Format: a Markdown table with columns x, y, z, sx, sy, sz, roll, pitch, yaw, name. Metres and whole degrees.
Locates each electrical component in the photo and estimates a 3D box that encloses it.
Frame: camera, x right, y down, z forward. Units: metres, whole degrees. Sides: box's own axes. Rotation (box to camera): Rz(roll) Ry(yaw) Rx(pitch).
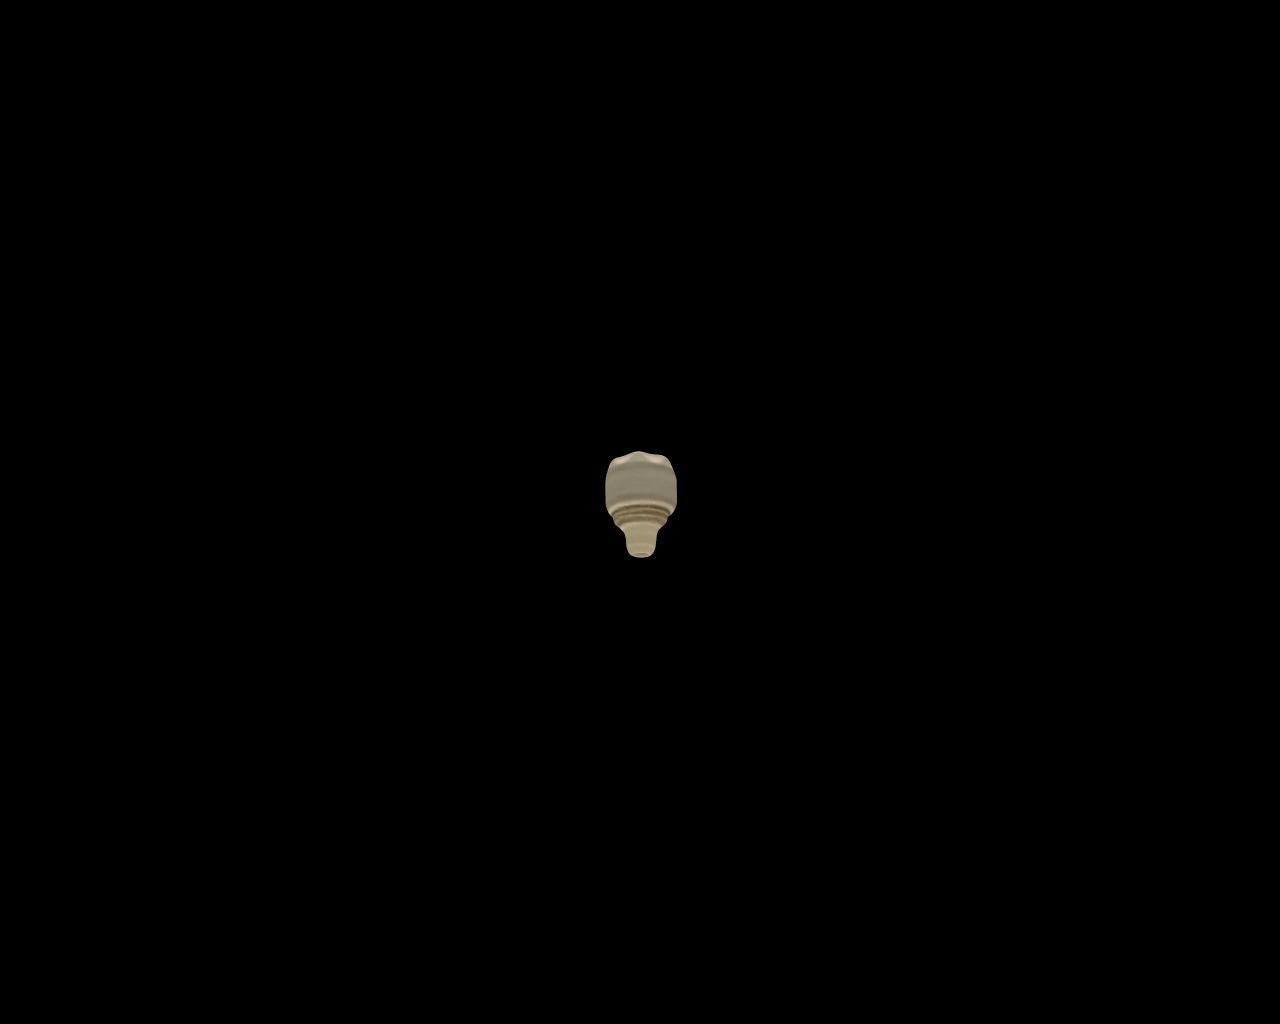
| x | y | z | sx | sy | sz | roll | pitch | yaw | name |
| --- | --- | --- | --- | --- | --- | --- | --- | --- | --- |
| 0.001 | -0.003 | 0.650 | 0.043 | 0.062 | 0.043 | 0 | -18 | 0 | electrical component |
